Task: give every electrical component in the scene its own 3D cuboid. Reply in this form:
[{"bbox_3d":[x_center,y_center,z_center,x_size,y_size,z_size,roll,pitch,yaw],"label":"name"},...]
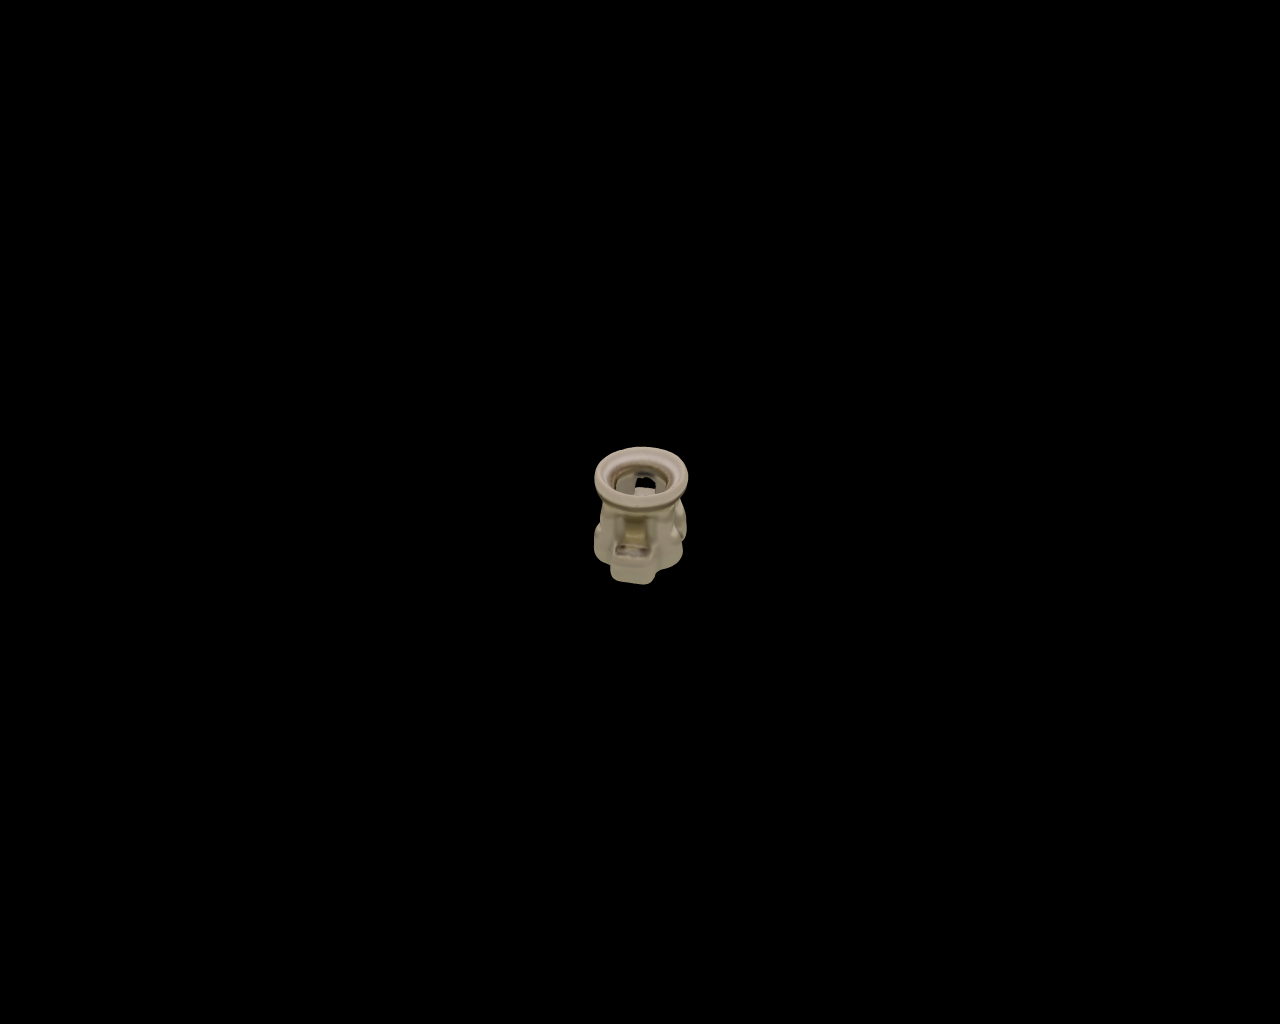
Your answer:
[{"bbox_3d":[0.001,-0.003,0.650,0.058,0.056,0.078,6,37,8],"label":"electrical component"}]
